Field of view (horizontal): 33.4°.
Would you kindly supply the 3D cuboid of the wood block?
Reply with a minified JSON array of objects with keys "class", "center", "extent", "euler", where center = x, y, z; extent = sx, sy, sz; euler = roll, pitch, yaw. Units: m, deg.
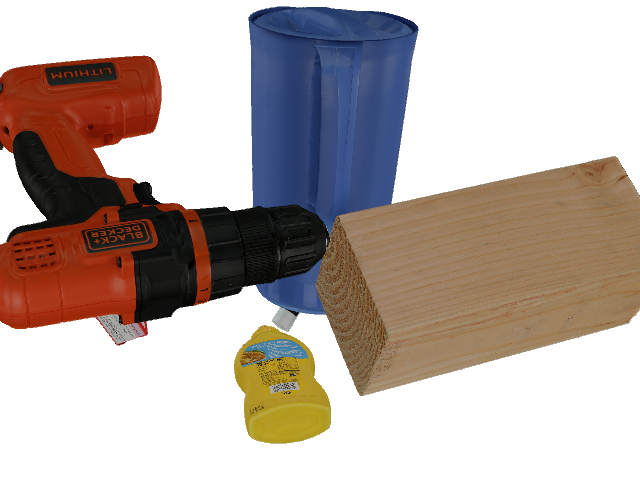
[{"class":"wood block","center":[0.112,0.022,0.706],"extent":[0.205,0.091,0.090],"euler":[-13,-30,-18]}]

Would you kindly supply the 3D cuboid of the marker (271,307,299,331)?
[{"class":"marker","center":[-0.007,0.032,1.019],"extent":[0.020,0.121,0.020],"euler":[29,-17,10]}]

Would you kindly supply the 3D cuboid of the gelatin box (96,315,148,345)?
[{"class":"gelatin box","center":[-0.163,0.026,0.810],"extent":[0.030,0.073,0.089],"euler":[-19,-37,3]}]

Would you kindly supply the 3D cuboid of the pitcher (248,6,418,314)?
[{"class":"pitcher","center":[0.003,-0.062,0.869],"extent":[0.145,0.243,0.148],"euler":[22,29,37]}]

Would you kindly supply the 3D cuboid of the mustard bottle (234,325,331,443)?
[{"class":"mustard bottle","center":[-0.052,0.159,1.261],"extent":[0.096,0.058,0.192],"euler":[-8,30,-9]}]

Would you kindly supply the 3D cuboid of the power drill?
[{"class":"power drill","center":[-0.106,-0.034,0.614],"extent":[0.184,0.057,0.188],"euler":[-8,43,-20]}]
